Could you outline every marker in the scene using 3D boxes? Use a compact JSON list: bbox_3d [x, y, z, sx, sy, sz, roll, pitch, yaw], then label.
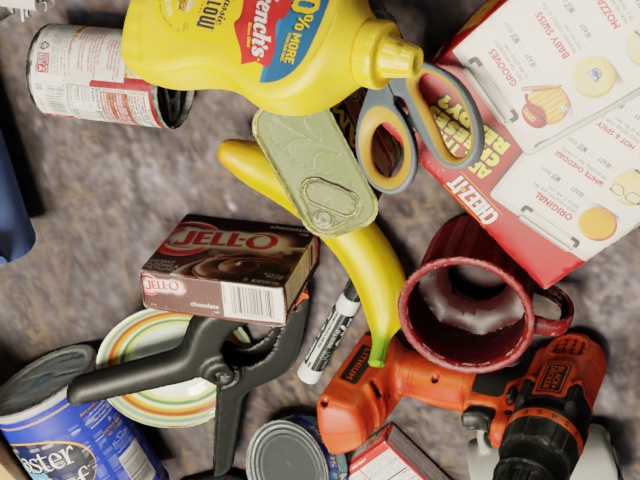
[{"bbox_3d":[0.013,0.067,0.840,0.020,0.020,0.121,28,124,2],"label":"marker"}]

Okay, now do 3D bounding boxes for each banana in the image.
[{"bbox_3d":[0.008,-0.005,0.772,0.198,0.069,0.037,52,137,-4],"label":"banana"}]

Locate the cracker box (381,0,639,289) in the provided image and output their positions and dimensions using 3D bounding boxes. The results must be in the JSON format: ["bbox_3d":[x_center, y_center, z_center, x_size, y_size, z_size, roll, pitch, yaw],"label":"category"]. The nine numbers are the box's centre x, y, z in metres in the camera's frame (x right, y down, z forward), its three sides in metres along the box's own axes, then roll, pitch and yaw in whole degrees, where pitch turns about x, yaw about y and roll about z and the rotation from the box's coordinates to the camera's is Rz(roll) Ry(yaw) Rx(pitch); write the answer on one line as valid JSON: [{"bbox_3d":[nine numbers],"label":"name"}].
[{"bbox_3d":[0.169,-0.095,0.661,0.164,0.072,0.214,45,124,-7],"label":"cracker box"}]

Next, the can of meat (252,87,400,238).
[{"bbox_3d":[0.008,-0.066,0.725,0.058,0.083,0.102,-19,111,27],"label":"can of meat"}]

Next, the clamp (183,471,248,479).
[{"bbox_3d":[-0.052,0.243,0.954,0.171,0.039,0.120,20,111,6],"label":"clamp"}]

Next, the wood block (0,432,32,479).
[{"bbox_3d":[-0.298,0.220,0.940,0.090,0.090,0.206,-29,133,-6],"label":"wood block"}]

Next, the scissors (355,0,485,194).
[{"bbox_3d":[0.030,-0.115,0.672,0.096,0.016,0.202,-47,65,30],"label":"scissors"}]

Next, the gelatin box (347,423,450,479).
[{"bbox_3d":[0.064,0.206,0.897,0.089,0.030,0.073,44,122,-7],"label":"gelatin box"}]

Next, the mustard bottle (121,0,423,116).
[{"bbox_3d":[-0.026,-0.127,0.655,0.192,0.096,0.058,17,169,26],"label":"mustard bottle"}]

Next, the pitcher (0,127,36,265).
[{"bbox_3d":[-0.313,-0.093,0.805,0.149,0.145,0.243,-4,114,7],"label":"pitcher"}]

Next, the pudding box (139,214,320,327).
[{"bbox_3d":[-0.066,0.021,0.798,0.113,0.090,0.039,8,122,14],"label":"pudding box"}]

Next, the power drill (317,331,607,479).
[{"bbox_3d":[0.096,0.127,0.759,0.188,0.184,0.057,4,121,28],"label":"power drill"}]

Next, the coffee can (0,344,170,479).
[{"bbox_3d":[-0.208,0.177,0.929,0.103,0.102,0.140,-16,113,26],"label":"coffee can"}]

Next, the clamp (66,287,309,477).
[{"bbox_3d":[-0.091,0.098,0.855,0.164,0.036,0.210,26,117,-26],"label":"clamp"}]

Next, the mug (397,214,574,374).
[{"bbox_3d":[0.120,0.036,0.747,0.117,0.081,0.093,14,122,11],"label":"mug"}]

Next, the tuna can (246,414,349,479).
[{"bbox_3d":[-0.019,0.189,0.892,0.086,0.033,0.086,4,96,35],"label":"tuna can"}]

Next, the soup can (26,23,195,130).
[{"bbox_3d":[-0.148,-0.117,0.759,0.102,0.068,0.068,8,121,15],"label":"soup can"}]
